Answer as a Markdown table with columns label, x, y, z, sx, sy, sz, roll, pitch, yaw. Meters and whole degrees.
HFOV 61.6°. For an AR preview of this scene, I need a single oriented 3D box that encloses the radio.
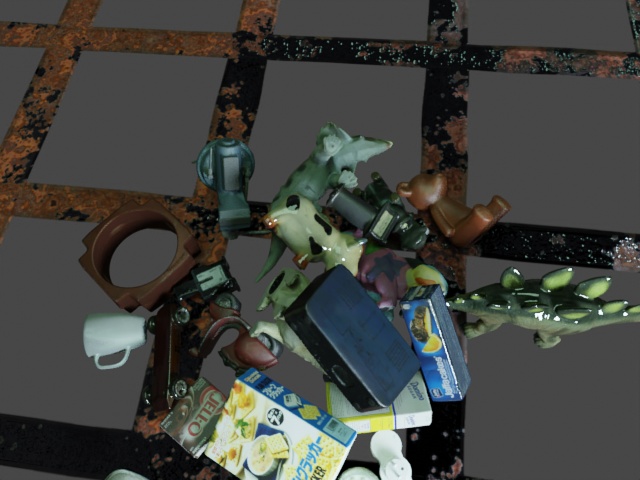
| label | x | y | z | sx | sy | sz | roll | pitch | yaw |
| --- | --- | --- | --- | --- | --- | --- | --- | --- | --- |
| radio | 0.055 | 0.167 | 0.901 | 0.229 | 0.073 | 0.131 | 51 | 48 | -3 |

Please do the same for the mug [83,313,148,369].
| label | x | y | z | sx | sy | sz | roll | pitch | yaw |
| --- | --- | --- | --- | --- | --- | --- | --- | --- | --- |
| mug | -0.388 | 0.187 | 1.026 | 0.107 | 0.080 | 0.110 | -7 | 56 | -8 |

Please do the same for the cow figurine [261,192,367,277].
| label | x | y | z | sx | sy | sz | roll | pitch | yaw |
| --- | --- | --- | --- | --- | --- | --- | --- | --- | --- |
| cow figurine | -0.002 | -0.003 | 0.985 | 0.127 | 0.085 | 0.195 | -40 | 92 | -5 |

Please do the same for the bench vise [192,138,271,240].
| label | x | y | z | sx | sy | sz | roll | pitch | yaw |
| --- | --- | --- | --- | --- | --- | --- | --- | --- | --- |
| bench vise | -0.194 | -0.125 | 1.134 | 0.129 | 0.223 | 0.241 | -17 | 34 | -9 |

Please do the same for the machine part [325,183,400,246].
| label | x | y | z | sx | sy | sz | roll | pitch | yaw |
| --- | --- | --- | --- | --- | --- | --- | --- | --- | --- |
| machine part | 0.080 | -0.053 | 1.014 | 0.139 | 0.039 | 0.084 | 31 | 76 | -5 |

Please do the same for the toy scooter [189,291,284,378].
| label | x | y | z | sx | sy | sz | roll | pitch | yaw |
| --- | --- | --- | --- | --- | --- | --- | --- | --- | --- |
| toy scooter | -0.167 | 0.195 | 1.011 | 0.184 | 0.075 | 0.135 | 39 | 73 | 23 |

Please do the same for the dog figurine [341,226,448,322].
| label | x | y | z | sx | sy | sz | roll | pitch | yaw |
| --- | --- | --- | --- | --- | --- | --- | --- | --- | --- |
| dog figurine | 0.127 | 0.043 | 1.050 | 0.192 | 0.108 | 0.219 | -17 | 62 | -4 |

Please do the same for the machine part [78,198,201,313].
| label | x | y | z | sx | sy | sz | roll | pitch | yaw |
| --- | --- | --- | --- | --- | --- | --- | --- | --- | --- |
| machine part | -0.363 | 0.031 | 1.098 | 0.201 | 0.087 | 0.201 | 40 | 71 | 19 |

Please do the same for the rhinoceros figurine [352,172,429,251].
| label | x | y | z | sx | sy | sz | roll | pitch | yaw |
| --- | --- | --- | --- | --- | --- | --- | --- | --- | --- |
| rhinoceros figurine | 0.145 | -0.055 | 1.098 | 0.073 | 0.112 | 0.190 | -40 | 53 | 7 |

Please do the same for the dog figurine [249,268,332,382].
| label | x | y | z | sx | sy | sz | roll | pitch | yaw |
| --- | --- | --- | --- | --- | --- | --- | --- | --- | --- |
| dog figurine | -0.013 | 0.152 | 0.989 | 0.190 | 0.121 | 0.172 | 35 | 49 | -19 |

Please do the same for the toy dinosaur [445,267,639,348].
| label | x | y | z | sx | sy | sz | roll | pitch | yaw |
| --- | --- | --- | --- | --- | --- | --- | --- | --- | --- |
| toy dinosaur | 0.412 | 0.120 | 0.942 | 0.472 | 0.198 | 0.105 | -1 | 67 | 5 |

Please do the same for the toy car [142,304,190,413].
| label | x | y | z | sx | sy | sz | roll | pitch | yaw |
| --- | --- | --- | --- | --- | --- | --- | --- | --- | --- |
| toy car | -0.284 | 0.219 | 1.009 | 0.089 | 0.053 | 0.202 | -20 | 60 | 25 |

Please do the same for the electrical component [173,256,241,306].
| label | x | y | z | sx | sy | sz | roll | pitch | yaw |
| --- | --- | --- | --- | --- | --- | --- | --- | --- | --- |
| electrical component | -0.228 | 0.092 | 1.079 | 0.119 | 0.047 | 0.075 | -29 | 66 | -10 |

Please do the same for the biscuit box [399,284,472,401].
| label | x | y | z | sx | sy | sz | roll | pitch | yaw |
| --- | --- | --- | --- | --- | --- | --- | --- | --- | --- |
| biscuit box | 0.202 | 0.180 | 0.934 | 0.059 | 0.202 | 0.063 | -12 | 14 | 34 |

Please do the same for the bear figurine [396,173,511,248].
| label | x | y | z | sx | sy | sz | roll | pitch | yaw |
| --- | --- | --- | --- | --- | --- | --- | --- | --- | --- |
| bear figurine | 0.264 | -0.082 | 1.093 | 0.120 | 0.132 | 0.196 | -18 | 64 | -43 |

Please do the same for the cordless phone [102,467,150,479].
| label | x | y | z | sx | sy | sz | roll | pitch | yaw |
| --- | --- | --- | --- | --- | --- | --- | --- | --- | --- |
| cordless phone | -0.349 | 0.432 | 0.847 | 0.089 | 0.184 | 0.146 | 25 | 68 | 19 |

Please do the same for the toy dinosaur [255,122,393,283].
| label | x | y | z | sx | sy | sz | roll | pitch | yaw |
| --- | --- | --- | --- | --- | --- | --- | --- | --- | --- |
| toy dinosaur | -0.027 | -0.097 | 1.115 | 0.131 | 0.192 | 0.405 | 43 | 88 | -12 |
